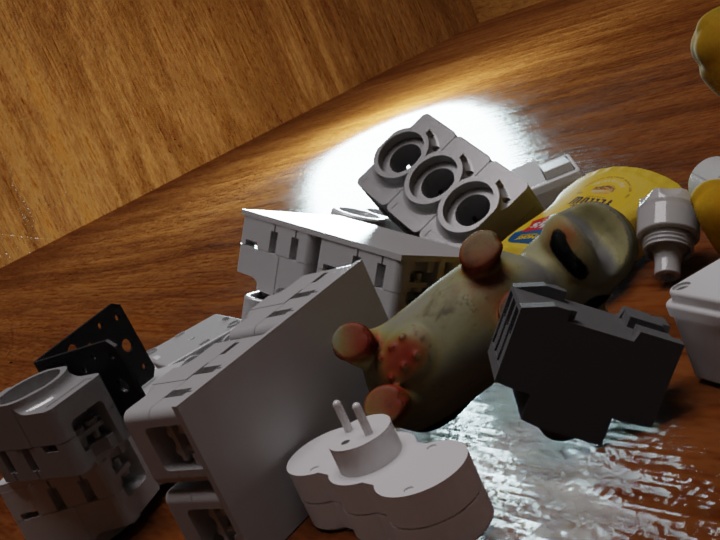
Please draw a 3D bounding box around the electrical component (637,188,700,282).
[{"bbox_3d":[0.215,-0.023,0.750,0.043,0.043,0.062,-13,56,37],"label":"electrical component"}]

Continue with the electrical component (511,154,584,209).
[{"bbox_3d":[0.172,-0.068,0.971,0.062,0.061,0.096,-22,14,9],"label":"electrical component"}]

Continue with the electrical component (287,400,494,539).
[{"bbox_3d":[0.007,0.102,0.580,0.052,0.073,0.138,-33,16,-31],"label":"electrical component"}]

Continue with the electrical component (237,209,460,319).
[{"bbox_3d":[0.000,0.000,0.849,0.105,0.060,0.186,1,11,-43],"label":"electrical component"}]

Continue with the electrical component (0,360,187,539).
[{"bbox_3d":[-0.181,0.136,0.792,0.089,0.061,0.150,-18,15,22],"label":"electrical component"}]

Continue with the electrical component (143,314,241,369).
[{"bbox_3d":[-0.140,0.081,0.961,0.100,0.048,0.100,-30,15,-23],"label":"electrical component"}]

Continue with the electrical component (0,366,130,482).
[{"bbox_3d":[-0.206,0.101,0.712,0.089,0.055,0.050,-13,18,38],"label":"electrical component"}]

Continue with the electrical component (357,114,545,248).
[{"bbox_3d":[0.076,-0.062,0.921,0.089,0.061,0.150,-45,45,-1],"label":"electrical component"}]

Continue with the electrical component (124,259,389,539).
[{"bbox_3d":[-0.050,0.084,0.676,0.060,0.105,0.186,-12,18,40],"label":"electrical component"}]

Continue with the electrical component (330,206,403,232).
[{"bbox_3d":[0.016,-0.019,1.031,0.052,0.073,0.138,21,13,34],"label":"electrical component"}]

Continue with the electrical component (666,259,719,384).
[{"bbox_3d":[0.236,0.018,0.552,0.109,0.056,0.109,-28,14,-16],"label":"electrical component"}]

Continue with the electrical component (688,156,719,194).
[{"bbox_3d":[0.276,-0.056,0.791,0.043,0.043,0.081,-23,14,5],"label":"electrical component"}]

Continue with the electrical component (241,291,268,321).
[{"bbox_3d":[-0.060,0.049,0.880,0.054,0.059,0.095,11,8,16],"label":"electrical component"}]
